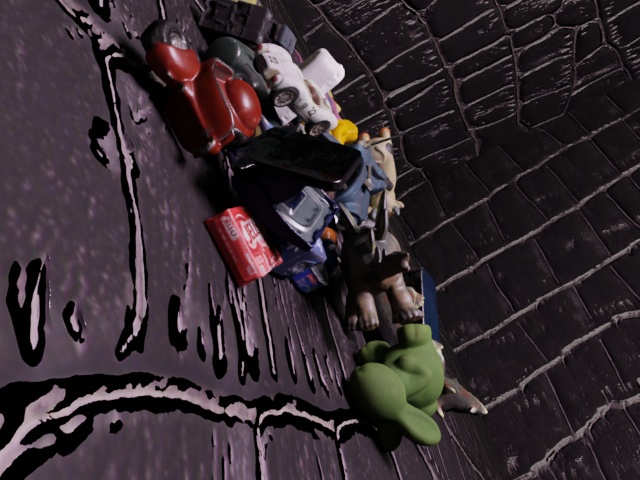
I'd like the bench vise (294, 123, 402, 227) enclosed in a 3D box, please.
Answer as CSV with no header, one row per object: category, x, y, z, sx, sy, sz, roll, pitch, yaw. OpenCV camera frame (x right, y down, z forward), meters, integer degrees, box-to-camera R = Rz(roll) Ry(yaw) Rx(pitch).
bench vise,0.038,-0.148,1.016,0.240,0.129,0.223,42,53,-32

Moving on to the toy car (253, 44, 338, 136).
toy car,-0.032,-0.210,0.769,0.073,0.056,0.201,65,15,19

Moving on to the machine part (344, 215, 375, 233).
machine part,0.103,0.011,1.192,0.079,0.079,0.243,52,16,-46

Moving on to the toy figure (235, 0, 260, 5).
toy figure,-0.136,-0.408,0.996,0.082,0.089,0.180,61,12,23

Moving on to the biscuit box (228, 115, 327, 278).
biscuit box,-0.057,-0.054,0.666,0.203,0.063,0.059,68,13,21

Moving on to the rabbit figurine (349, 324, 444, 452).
rabbit figurine,0.095,0.208,0.741,0.170,0.121,0.159,0,70,-57

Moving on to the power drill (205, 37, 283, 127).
power drill,-0.081,-0.205,0.838,0.207,0.086,0.232,71,14,11

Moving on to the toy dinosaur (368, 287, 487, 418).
toy dinosaur,0.134,0.151,0.969,0.405,0.131,0.192,62,10,19

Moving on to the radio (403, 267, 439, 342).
radio,0.204,0.178,1.138,0.131,0.073,0.229,45,40,-54

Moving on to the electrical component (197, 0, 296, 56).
electrical component,-0.109,-0.329,0.855,0.115,0.134,0.058,-13,123,-78

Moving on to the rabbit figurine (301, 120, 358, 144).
rabbit figurine,0.031,-0.197,1.183,0.162,0.122,0.173,25,33,-56

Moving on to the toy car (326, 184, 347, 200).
toy car,-0.009,-0.091,0.853,0.053,0.089,0.202,65,5,12

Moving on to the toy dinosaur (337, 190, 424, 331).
toy dinosaur,0.079,0.035,0.818,0.471,0.105,0.198,110,-27,-82

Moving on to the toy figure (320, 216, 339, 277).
toy figure,0.000,-0.001,0.815,0.155,0.058,0.064,-95,161,-57

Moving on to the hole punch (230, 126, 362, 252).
hole punch,-0.028,-0.060,0.578,0.142,0.116,0.092,-56,164,-54

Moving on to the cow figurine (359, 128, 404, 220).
cow figurine,0.135,-0.131,1.182,0.127,0.086,0.194,-86,167,-53

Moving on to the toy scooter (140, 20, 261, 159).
toy scooter,-0.111,-0.134,0.566,0.135,0.075,0.183,68,15,18

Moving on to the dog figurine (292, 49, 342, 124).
dog figurine,-0.041,-0.343,1.247,0.219,0.108,0.192,51,18,-39
